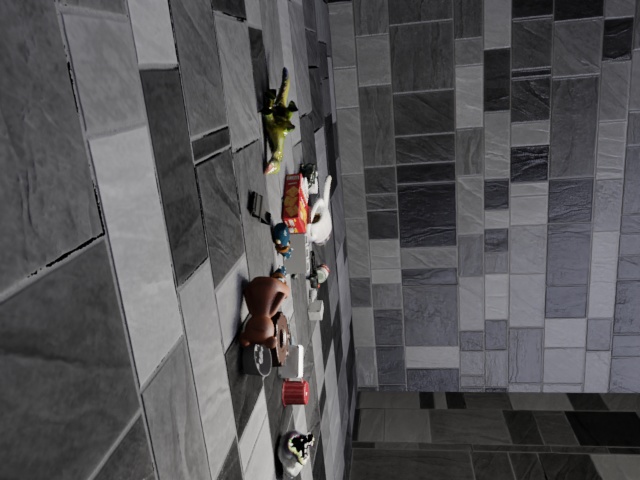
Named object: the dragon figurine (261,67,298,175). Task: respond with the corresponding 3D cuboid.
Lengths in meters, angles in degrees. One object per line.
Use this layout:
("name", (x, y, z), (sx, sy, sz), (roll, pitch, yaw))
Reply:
("dragon figurine", (-0.146, -0.397, 1.817), (0.237, 0.122, 0.420), (104, -6, -52))

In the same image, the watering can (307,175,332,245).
("watering can", (0.008, -0.124, 2.473), (0.219, 0.104, 0.355), (74, 33, -52))

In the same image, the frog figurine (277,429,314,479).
("frog figurine", (-0.101, 0.729, 1.749), (0.156, 0.122, 0.141), (-55, -155, 35))
